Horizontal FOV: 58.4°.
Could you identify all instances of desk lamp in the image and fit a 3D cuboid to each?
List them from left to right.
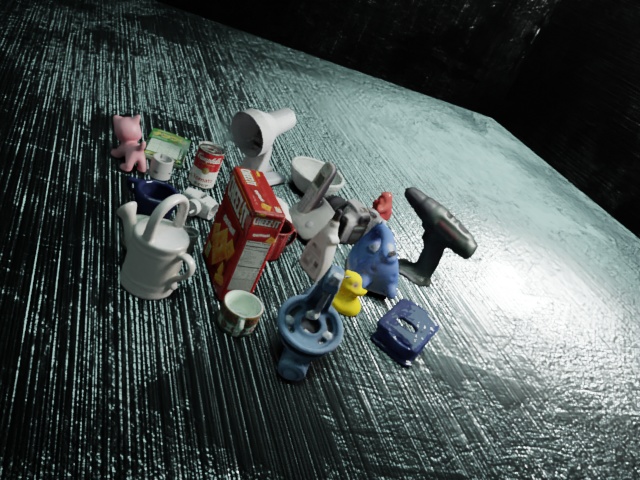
[{"bbox_3d":[-0.154,-0.257,1.544,0.117,0.213,0.204,37,30,21],"label":"desk lamp"}]

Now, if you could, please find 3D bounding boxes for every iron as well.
[{"bbox_3d":[0.138,0.024,1.384,0.119,0.141,0.258,19,28,-13],"label":"iron"}]

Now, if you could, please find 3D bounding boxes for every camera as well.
[{"bbox_3d":[0.084,-0.067,1.539,0.144,0.101,0.136,-2,39,-42],"label":"camera"}]

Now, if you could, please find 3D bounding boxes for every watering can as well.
[{"bbox_3d":[-0.290,-0.001,1.013,0.173,0.194,0.101,24,28,-4],"label":"watering can"}]

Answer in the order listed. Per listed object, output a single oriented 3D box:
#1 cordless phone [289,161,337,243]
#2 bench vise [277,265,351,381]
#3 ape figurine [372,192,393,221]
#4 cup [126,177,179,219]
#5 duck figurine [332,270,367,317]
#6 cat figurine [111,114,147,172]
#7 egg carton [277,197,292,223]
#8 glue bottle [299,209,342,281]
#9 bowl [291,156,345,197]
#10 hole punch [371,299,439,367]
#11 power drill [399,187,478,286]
[{"bbox_3d":[0.002,-0.092,1.423,0.094,0.185,0.147,4,34,-35],"label":"cordless phone"},{"bbox_3d":[-0.015,0.112,1.020,0.122,0.219,0.207,15,30,-20],"label":"bench vise"},{"bbox_3d":[0.185,-0.104,1.695,0.076,0.092,0.078,30,28,8],"label":"ape figurine"},{"bbox_3d":[-0.357,-0.071,1.183,0.117,0.095,0.092,28,28,5],"label":"cup"},{"bbox_3d":[0.054,0.103,1.237,0.104,0.086,0.078,35,29,17],"label":"duck figurine"},{"bbox_3d":[-0.452,-0.242,1.373,0.067,0.117,0.127,-6,41,-45],"label":"cat figurine"},{"bbox_3d":[-0.142,-0.065,1.379,0.151,0.069,0.107,14,30,-22],"label":"egg carton"},{"bbox_3d":[0.012,0.005,1.277,0.037,0.173,0.078,-1,38,-40],"label":"glue bottle"},{"bbox_3d":[-0.017,-0.171,1.661,0.168,0.074,0.167,20,28,-11],"label":"bowl"},{"bbox_3d":[0.177,0.190,1.186,0.108,0.091,0.101,37,30,21],"label":"hole punch"},{"bbox_3d":[0.273,0.003,1.460,0.229,0.208,0.076,34,29,14],"label":"power drill"}]
